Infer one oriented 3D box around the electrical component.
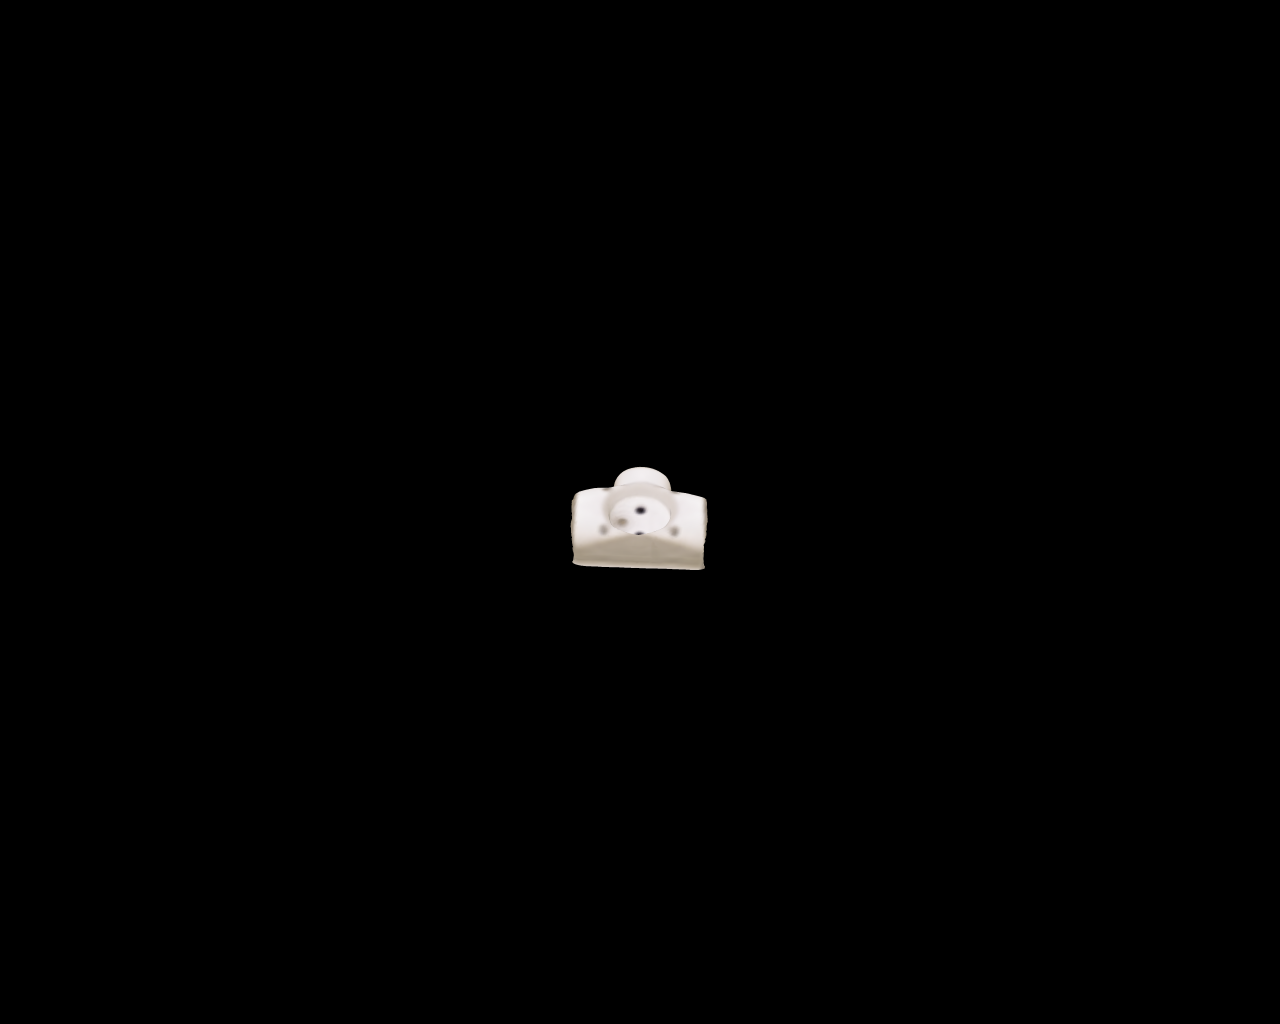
[{"bbox_3d":[0.001,-0.003,0.650,0.077,0.079,0.044,2,-40,2],"label":"electrical component"}]
